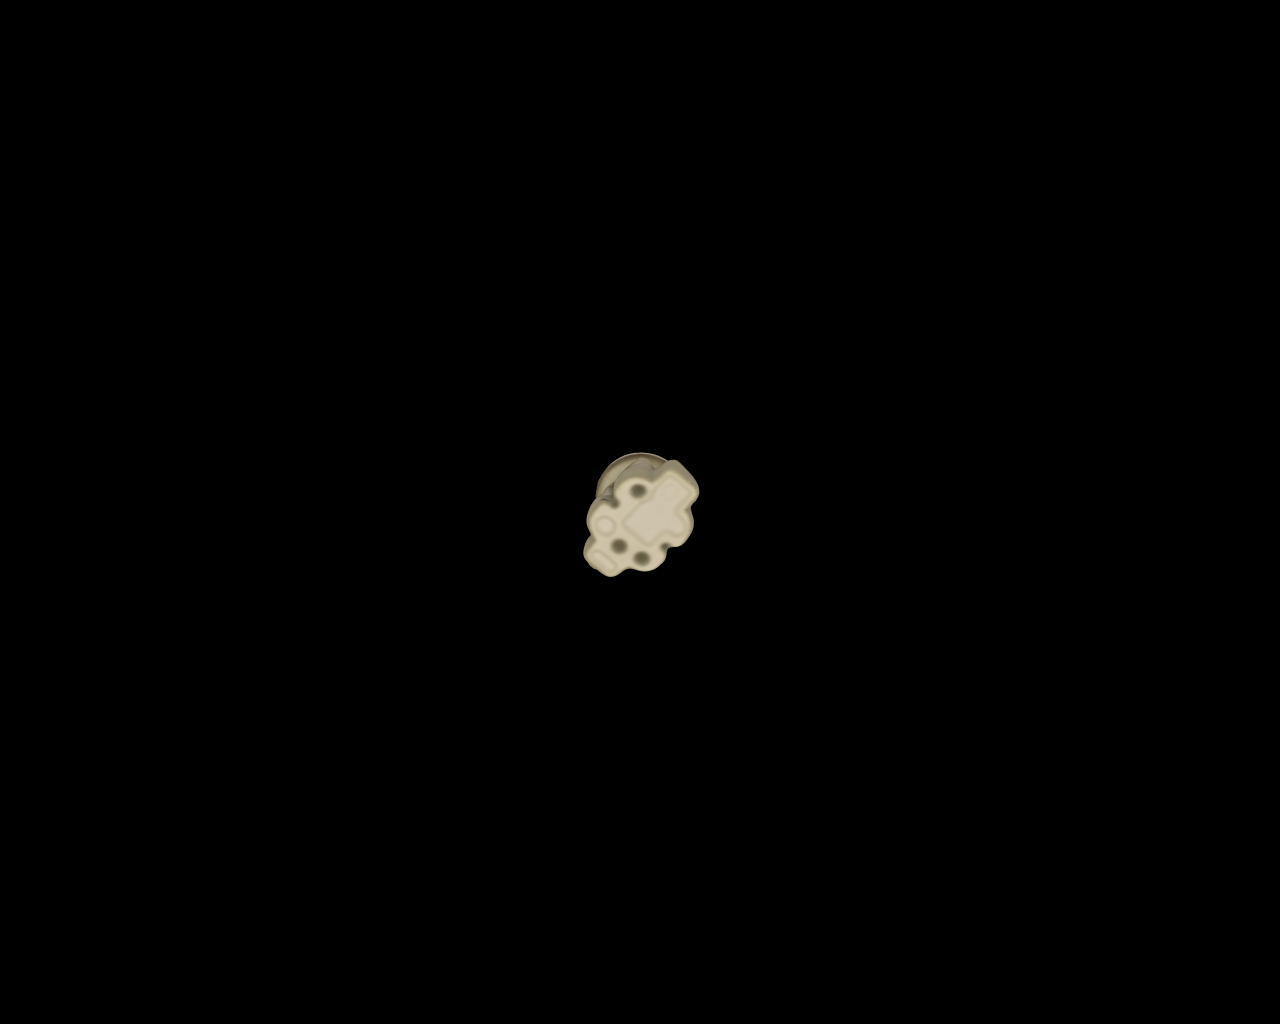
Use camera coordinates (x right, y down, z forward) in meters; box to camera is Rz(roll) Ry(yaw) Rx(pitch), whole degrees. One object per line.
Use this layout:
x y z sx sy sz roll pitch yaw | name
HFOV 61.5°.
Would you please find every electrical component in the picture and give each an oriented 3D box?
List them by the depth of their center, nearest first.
0.001 -0.003 0.650 0.058 0.078 0.057 41 16 -14 | electrical component
